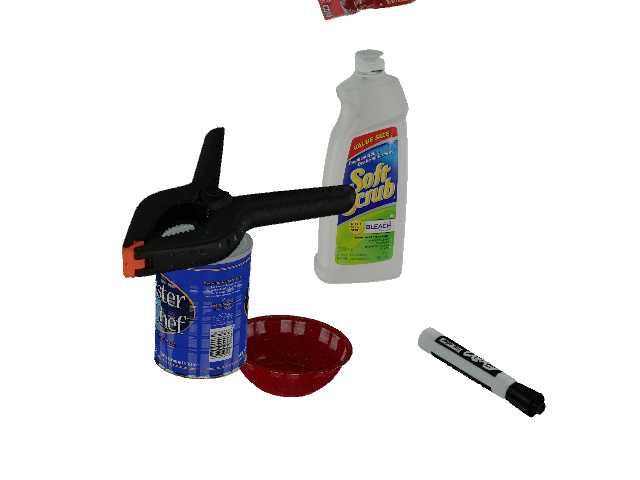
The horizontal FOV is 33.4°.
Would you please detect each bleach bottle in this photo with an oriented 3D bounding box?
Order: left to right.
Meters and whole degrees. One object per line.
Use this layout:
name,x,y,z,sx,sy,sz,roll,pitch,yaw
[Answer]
bleach bottle,0.043,-0.079,1.153,0.102,0.251,0.068,-3,24,-6

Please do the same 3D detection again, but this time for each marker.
marker,0.121,0.099,0.803,0.020,0.020,0.121,0,21,-41

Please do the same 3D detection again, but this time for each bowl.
bowl,-0.041,0.154,1.362,0.162,0.055,0.162,5,22,-2

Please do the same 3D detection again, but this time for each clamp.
clamp,-0.096,-0.032,0.909,0.165,0.036,0.209,31,44,33

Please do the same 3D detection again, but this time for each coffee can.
coffee can,-0.127,0.063,1.147,0.103,0.140,0.103,4,22,-2

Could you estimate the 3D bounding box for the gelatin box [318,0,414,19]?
gelatin box,0.026,-0.189,0.701,0.030,0.073,0.089,-35,24,-33
